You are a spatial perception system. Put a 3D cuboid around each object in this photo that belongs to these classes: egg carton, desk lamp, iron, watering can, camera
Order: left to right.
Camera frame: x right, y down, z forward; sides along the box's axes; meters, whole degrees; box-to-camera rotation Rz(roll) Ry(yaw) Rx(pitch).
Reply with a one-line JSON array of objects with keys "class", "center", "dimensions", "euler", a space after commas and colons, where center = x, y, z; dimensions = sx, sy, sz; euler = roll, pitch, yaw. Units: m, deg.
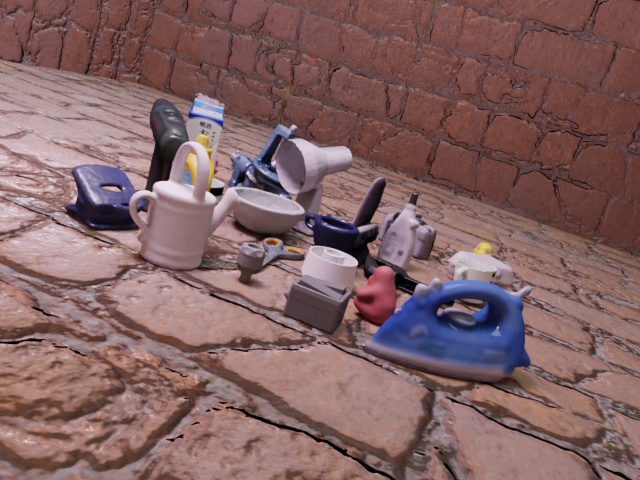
[{"class": "watering can", "center": [-0.211, -0.060, 0.911], "dimensions": [0.100, 0.194, 0.173], "euler": [25, 16, 25]}, {"class": "desk lamp", "center": [-0.014, -0.125, 1.338], "dimensions": [0.204, 0.213, 0.117], "euler": [4, 20, -42]}, {"class": "camera", "center": [0.249, -0.024, 1.499], "dimensions": [0.142, 0.101, 0.137], "euler": [28, 18, 35]}, {"class": "iron", "center": [0.199, 0.116, 0.846], "dimensions": [0.259, 0.141, 0.118], "euler": [11, 16, -24]}, {"class": "egg carton", "center": [0.377, 0.076, 1.343], "dimensions": [0.151, 0.069, 0.107], "euler": [9, 17, -31]}]

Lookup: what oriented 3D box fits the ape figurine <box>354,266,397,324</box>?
[{"class": "ape figurine", "center": [0.098, 0.086, 0.939], "dimensions": [0.078, 0.092, 0.076], "euler": [11, 16, -22]}]

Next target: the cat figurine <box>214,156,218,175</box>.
[{"class": "cat figurine", "center": [-0.287, -0.174, 1.393], "dimensions": [0.067, 0.118, 0.128], "euler": [18, 15, 2]}]

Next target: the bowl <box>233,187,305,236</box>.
[{"class": "bowl", "center": [-0.121, -0.054, 1.230], "dimensions": [0.167, 0.075, 0.167], "euler": [17, 15, -4]}]

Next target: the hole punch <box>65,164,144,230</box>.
[{"class": "hole punch", "center": [-0.364, -0.074, 0.988], "dimensions": [0.100, 0.091, 0.109], "euler": [27, 17, 31]}]

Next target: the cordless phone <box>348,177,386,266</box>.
[{"class": "cordless phone", "center": [0.084, -0.048, 1.227], "dimensions": [0.094, 0.185, 0.148], "euler": [21, 15, 12]}]

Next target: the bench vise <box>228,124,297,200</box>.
[{"class": "bench vise", "center": [-0.146, -0.204, 1.463], "dimensions": [0.207, 0.220, 0.122], "euler": [20, 15, 11]}]

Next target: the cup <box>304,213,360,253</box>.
[{"class": "cup", "center": [0.010, 0.004, 1.131], "dimensions": [0.117, 0.095, 0.092], "euler": [24, 16, 22]}]

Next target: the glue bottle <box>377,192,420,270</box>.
[{"class": "glue bottle", "center": [0.188, -0.024, 1.286], "dimensions": [0.077, 0.173, 0.037], "euler": [27, 17, 33]}]

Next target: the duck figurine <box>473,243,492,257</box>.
[{"class": "duck figurine", "center": [0.409, 0.048, 1.451], "dimensions": [0.077, 0.086, 0.105], "euler": [25, 16, 27]}]

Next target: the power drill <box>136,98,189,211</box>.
[{"class": "power drill", "center": [-0.322, -0.170, 1.155], "dimensions": [0.076, 0.208, 0.228], "euler": [9, 17, -30]}]
